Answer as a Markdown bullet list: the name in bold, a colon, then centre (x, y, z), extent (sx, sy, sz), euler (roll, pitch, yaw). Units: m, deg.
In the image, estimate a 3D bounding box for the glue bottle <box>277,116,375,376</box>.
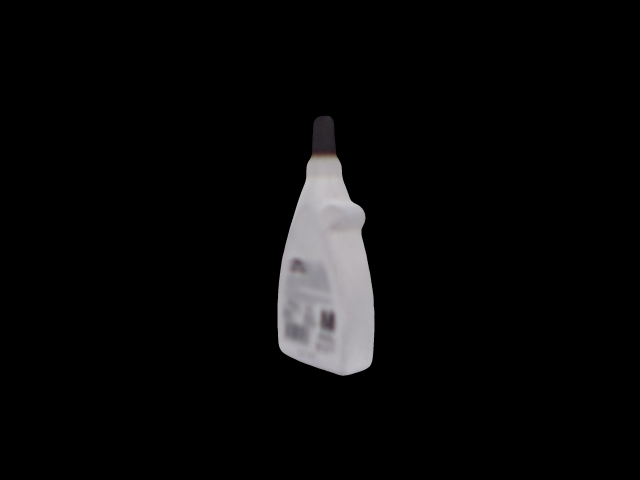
- **glue bottle**: centre (0.004, 0.001, 0.400), extent (0.037, 0.173, 0.077), euler (-8, 12, -43)
